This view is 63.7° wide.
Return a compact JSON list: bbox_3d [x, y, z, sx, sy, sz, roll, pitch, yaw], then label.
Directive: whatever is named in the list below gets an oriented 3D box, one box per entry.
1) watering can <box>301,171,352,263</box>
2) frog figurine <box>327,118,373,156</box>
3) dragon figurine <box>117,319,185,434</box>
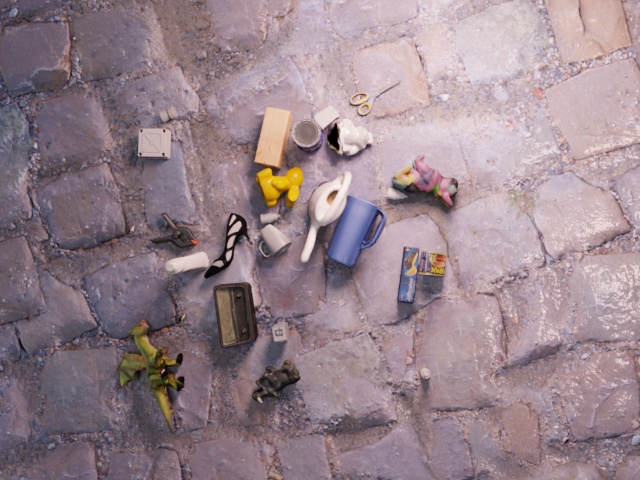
[{"bbox_3d":[0.006,-0.091,1.813,0.103,0.225,0.348,30,91,-14],"label":"watering can"},{"bbox_3d":[0.111,-0.381,1.890,0.161,0.121,0.137,-17,89,-33],"label":"frog figurine"},{"bbox_3d":[-0.638,0.501,1.902,0.242,0.122,0.412,-3,85,21],"label":"dragon figurine"}]
